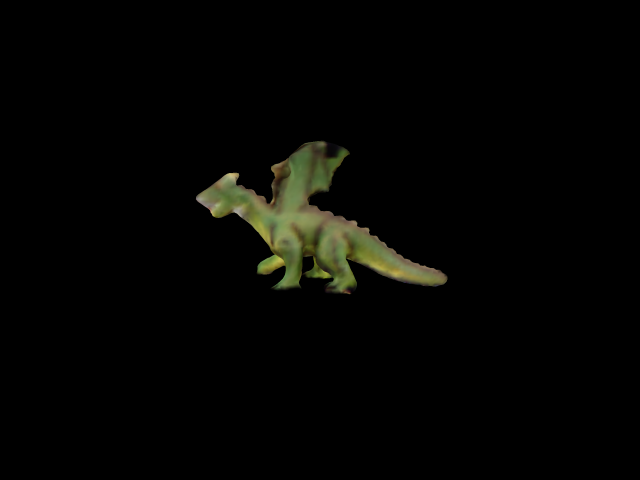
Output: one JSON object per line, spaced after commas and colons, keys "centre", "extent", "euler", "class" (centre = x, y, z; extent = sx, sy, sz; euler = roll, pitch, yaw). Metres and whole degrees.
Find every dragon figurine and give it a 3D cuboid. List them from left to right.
{"centre": [0.003, -0.043, 0.850], "extent": [0.410, 0.242, 0.122], "euler": [0, 4, 2], "class": "dragon figurine"}
